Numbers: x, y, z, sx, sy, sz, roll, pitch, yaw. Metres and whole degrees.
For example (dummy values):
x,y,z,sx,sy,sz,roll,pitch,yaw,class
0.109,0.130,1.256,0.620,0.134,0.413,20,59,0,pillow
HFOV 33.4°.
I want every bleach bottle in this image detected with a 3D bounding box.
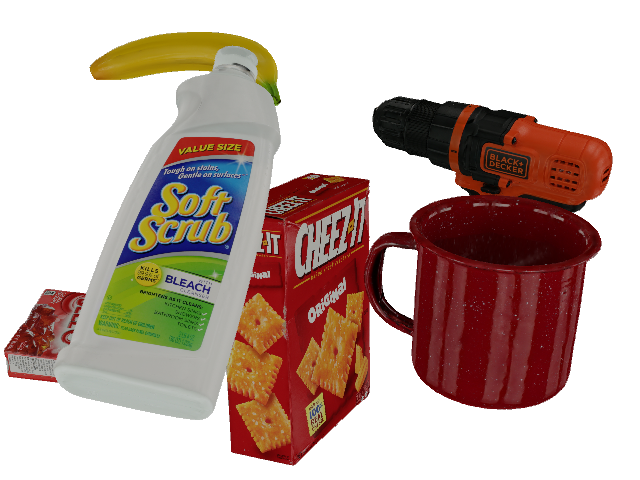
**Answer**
x,y,z,sx,sy,sz,roll,pitch,yaw,class
-0.088,-0.017,0.691,0.102,0.250,0.068,12,-24,-2,bleach bottle

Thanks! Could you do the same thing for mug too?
x,y,z,sx,sy,sz,roll,pitch,yaw,class
0.077,0.029,0.541,0.117,0.081,0.093,10,25,18,mug

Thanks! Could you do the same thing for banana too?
x,y,z,sx,sy,sz,roll,pitch,yaw,class
-0.120,-0.170,1.009,0.198,0.037,0.069,9,45,19,banana

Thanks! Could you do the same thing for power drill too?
x,y,z,sx,sy,sz,roll,pitch,yaw,class
0.120,-0.012,0.816,0.185,0.188,0.057,18,34,28,power drill

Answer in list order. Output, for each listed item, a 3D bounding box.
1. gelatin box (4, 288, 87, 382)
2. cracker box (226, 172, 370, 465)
x,y,z,sx,sy,sz,roll,pitch,yaw,class
-0.199,0.075,0.850,0.073,0.030,0.089,6,32,8,gelatin box
-0.015,0.062,0.931,0.072,0.214,0.164,7,17,26,cracker box
